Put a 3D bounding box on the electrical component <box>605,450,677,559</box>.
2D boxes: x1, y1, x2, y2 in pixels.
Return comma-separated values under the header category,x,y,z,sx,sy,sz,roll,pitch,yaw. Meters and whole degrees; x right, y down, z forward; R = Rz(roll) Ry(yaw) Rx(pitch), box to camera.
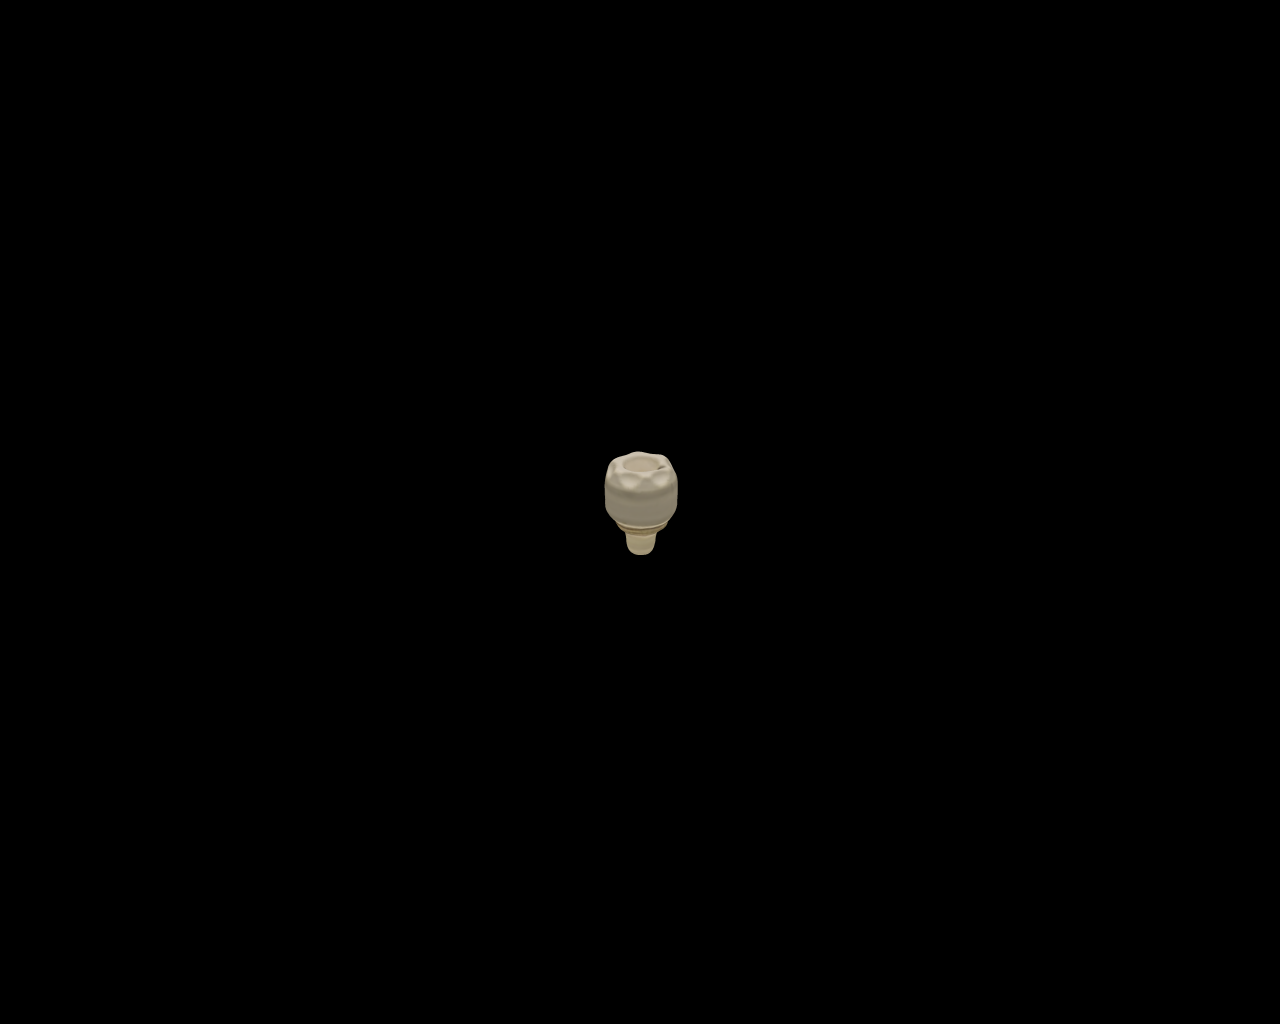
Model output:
category,x,y,z,sx,sy,sz,roll,pitch,yaw
electrical component,0.001,-0.003,0.650,0.043,0.062,0.043,0,27,0
